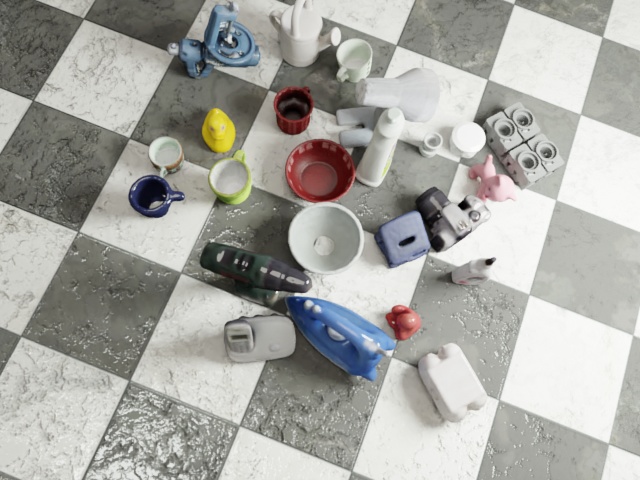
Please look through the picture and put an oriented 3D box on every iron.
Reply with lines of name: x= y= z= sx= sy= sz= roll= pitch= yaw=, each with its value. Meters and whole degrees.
iron: x=0.033 y=0.181 z=1.190 sx=0.258 sy=0.141 sz=0.119 roll=33 pitch=74 yaw=6

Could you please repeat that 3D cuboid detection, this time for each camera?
camera: x=0.295 y=-0.065 z=1.301 sx=0.143 sy=0.101 sz=0.136 roll=-34 pitch=79 yaw=-12

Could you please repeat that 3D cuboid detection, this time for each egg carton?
egg carton: x=0.278 y=0.302 z=1.210 sx=0.107 sy=0.069 sz=0.150 roll=-27 pitch=77 yaw=-11

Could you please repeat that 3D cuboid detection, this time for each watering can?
watering can: x=-0.037 y=-0.507 z=1.357 sx=0.173 sy=0.194 sz=0.101 roll=3 pitch=74 yaw=-3

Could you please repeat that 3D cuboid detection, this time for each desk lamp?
desk lamp: x=0.150 y=-0.301 z=1.301 sx=0.203 sy=0.213 sz=0.118 roll=-7 pitch=74 yaw=-6

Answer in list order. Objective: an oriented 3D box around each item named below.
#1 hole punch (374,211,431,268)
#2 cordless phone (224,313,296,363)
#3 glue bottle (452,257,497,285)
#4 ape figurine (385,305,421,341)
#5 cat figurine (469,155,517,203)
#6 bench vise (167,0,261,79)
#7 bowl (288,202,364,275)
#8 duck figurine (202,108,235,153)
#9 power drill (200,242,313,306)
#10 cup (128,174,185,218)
hole punch: x=0.189 y=0.000 z=1.280 sx=0.109 sy=0.091 sz=0.101 roll=-24 pitch=77 yaw=-10
cordless phone: x=-0.123 y=0.190 z=1.153 sx=0.147 sy=0.185 sz=0.094 roll=-8 pitch=74 yaw=-6
glue bottle: x=0.342 y=0.062 z=1.230 sx=0.078 sy=0.173 sz=0.037 roll=-1 pitch=74 yaw=-4
ape figurine: x=0.183 y=0.176 z=1.228 sx=0.076 sy=0.092 sz=0.078 roll=10 pitch=73 yaw=-1
cat figurine: x=0.402 y=-0.135 z=1.320 sx=0.067 sy=0.118 sz=0.128 roll=-12 pitch=75 yaw=-7
bench vise: x=-0.242 y=-0.453 z=1.314 sx=0.207 sy=0.220 sz=0.121 roll=-26 pitch=77 yaw=-11
bowl: x=0.012 y=0.005 z=1.275 sx=0.167 sy=0.075 sz=0.167 roll=1 pitch=74 yaw=-4
duck figurine: x=-0.238 y=-0.265 z=1.329 sx=0.077 sy=0.086 sz=0.104 roll=-10 pitch=75 yaw=-7
power drill: x=-0.127 y=0.075 z=1.175 sx=0.229 sy=0.208 sz=0.076 roll=18 pitch=73 yaw=2
cup: x=-0.352 y=-0.086 z=1.265 sx=0.118 sy=0.095 sz=0.092 roll=-1 pitch=74 yaw=-4
